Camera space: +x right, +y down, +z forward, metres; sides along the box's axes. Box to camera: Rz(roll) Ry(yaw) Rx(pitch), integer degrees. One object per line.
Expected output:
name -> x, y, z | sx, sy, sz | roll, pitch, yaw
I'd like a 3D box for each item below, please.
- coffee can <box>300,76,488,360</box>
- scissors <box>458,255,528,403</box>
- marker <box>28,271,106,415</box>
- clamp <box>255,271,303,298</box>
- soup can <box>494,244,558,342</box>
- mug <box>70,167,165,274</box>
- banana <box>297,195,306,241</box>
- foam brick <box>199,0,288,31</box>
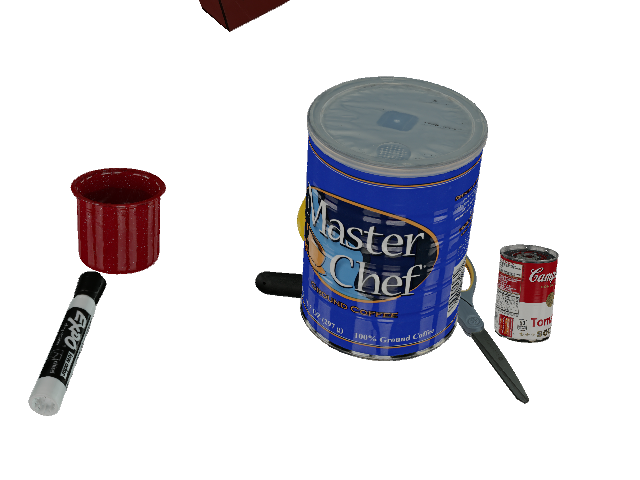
coffee can -> 0.041, -0.013, 0.644 | 0.103, 0.140, 0.103 | 2, 36, -2
scissors -> 0.123, 0.077, 1.009 | 0.096, 0.016, 0.202 | -5, 45, -7
marker -> -0.159, 0.061, 0.680 | 0.020, 0.020, 0.121 | 0, 38, 6
clamp -> 0.040, 0.056, 1.208 | 0.210, 0.036, 0.164 | 29, 35, 21
soup can -> 0.243, 0.063, 1.266 | 0.068, 0.102, 0.068 | 2, 15, -1
mug -> -0.203, -0.024, 1.088 | 0.093, 0.081, 0.117 | 5, 27, 1
banana -> 0.030, -0.026, 0.850 | 0.037, 0.069, 0.197 | -35, 0, 33
foam brick -> -0.066, -0.228, 0.928 | 0.078, 0.051, 0.053 | -32, 48, -15
